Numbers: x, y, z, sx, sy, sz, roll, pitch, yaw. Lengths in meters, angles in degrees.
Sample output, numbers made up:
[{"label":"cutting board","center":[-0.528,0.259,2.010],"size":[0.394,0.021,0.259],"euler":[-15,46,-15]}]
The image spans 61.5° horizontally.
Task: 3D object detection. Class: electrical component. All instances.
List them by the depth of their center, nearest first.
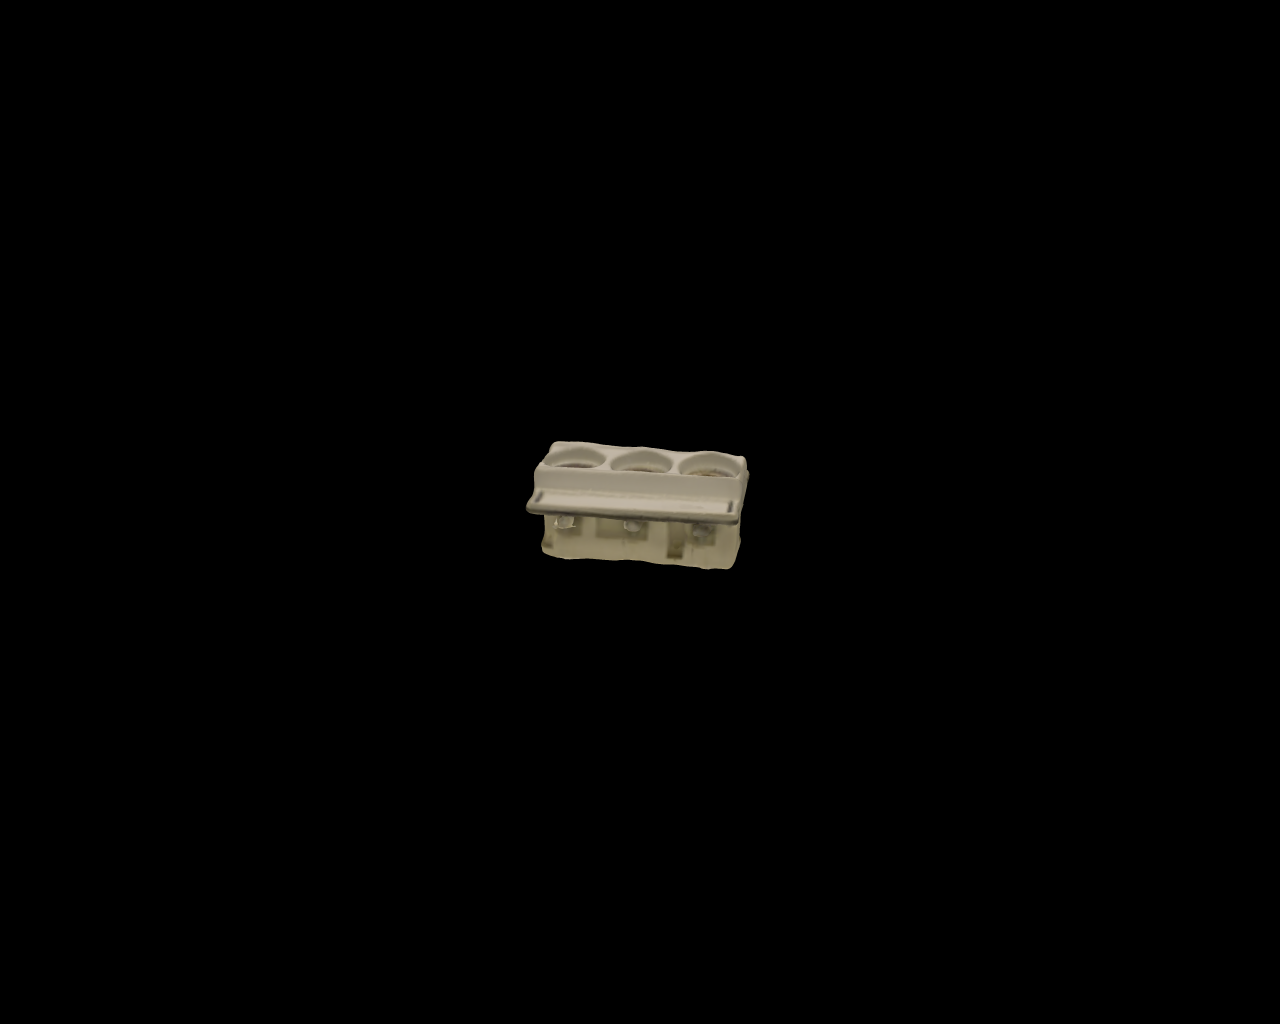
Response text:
[{"label":"electrical component","center":[0.001,-0.003,0.650],"size":[0.121,0.063,0.079],"euler":[4,24,9]}]
